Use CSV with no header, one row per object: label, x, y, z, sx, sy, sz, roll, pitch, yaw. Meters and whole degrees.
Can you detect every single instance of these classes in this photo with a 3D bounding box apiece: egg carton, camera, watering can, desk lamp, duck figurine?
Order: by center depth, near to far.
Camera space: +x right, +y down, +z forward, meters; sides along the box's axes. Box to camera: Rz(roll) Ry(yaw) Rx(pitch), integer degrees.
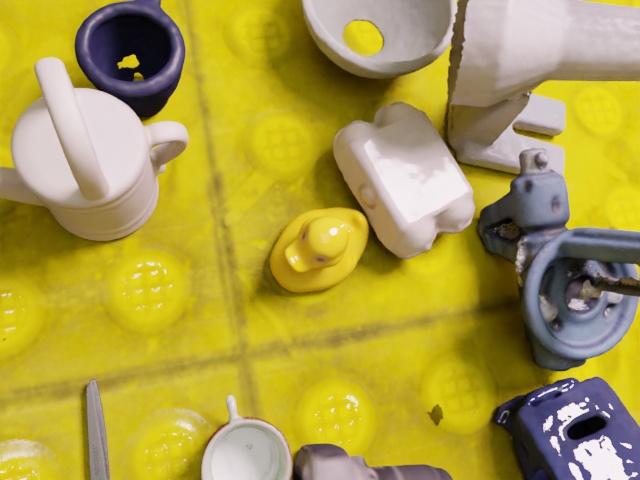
watering can,-0.194,-0.065,0.453,0.173,0.194,0.101,-40,87,-17
camera,0.049,0.245,0.477,0.137,0.100,0.143,1,76,-11
duck figurine,0.005,0.002,0.535,0.105,0.086,0.077,-32,85,-17
desk lamp,0.195,-0.156,0.545,0.203,0.213,0.118,10,75,-9
egg carton,0.082,-0.061,0.574,0.107,0.069,0.150,-29,84,-16

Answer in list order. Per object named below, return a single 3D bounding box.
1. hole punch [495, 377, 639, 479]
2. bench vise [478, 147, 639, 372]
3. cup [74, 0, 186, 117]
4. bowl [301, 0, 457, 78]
hole punch,0.239,0.184,0.536,0.109,0.091,0.101,-17,81,-15
bench vise,0.222,0.013,0.507,0.122,0.219,0.207,-30,84,-16
cup,-0.168,-0.169,0.535,0.092,0.095,0.118,14,74,-8
bowl,0.055,-0.237,0.608,0.167,0.074,0.167,3,76,-11
